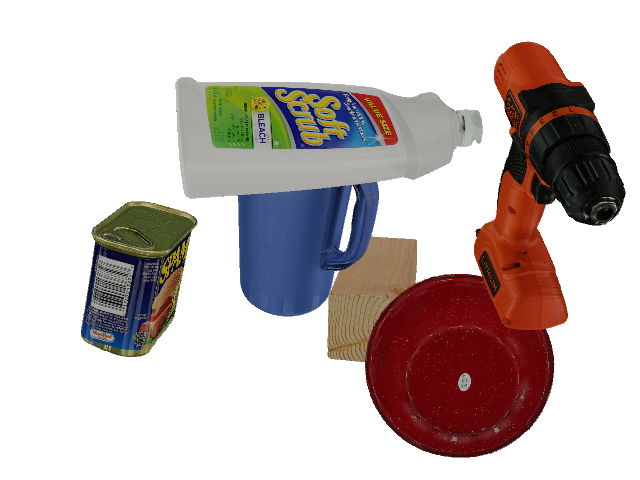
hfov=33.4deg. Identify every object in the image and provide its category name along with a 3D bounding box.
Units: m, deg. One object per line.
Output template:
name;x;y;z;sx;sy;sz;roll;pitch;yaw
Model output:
bowl;0.117;0.111;0.891;0.162;0.162;0.055;0;6;5
power drill;0.162;-0.025;0.776;0.057;0.188;0.184;-3;41;-7
wood block;0.070;0.071;1.370;0.091;0.090;0.206;4;21;8
pitcher;-0.023;-0.029;1.169;0.145;0.243;0.149;1;42;-6
bleach bottle;0.008;-0.093;0.893;0.250;0.102;0.068;-5;-31;-5
can of meat;-0.134;0.027;0.781;0.057;0.084;0.102;15;18;5
